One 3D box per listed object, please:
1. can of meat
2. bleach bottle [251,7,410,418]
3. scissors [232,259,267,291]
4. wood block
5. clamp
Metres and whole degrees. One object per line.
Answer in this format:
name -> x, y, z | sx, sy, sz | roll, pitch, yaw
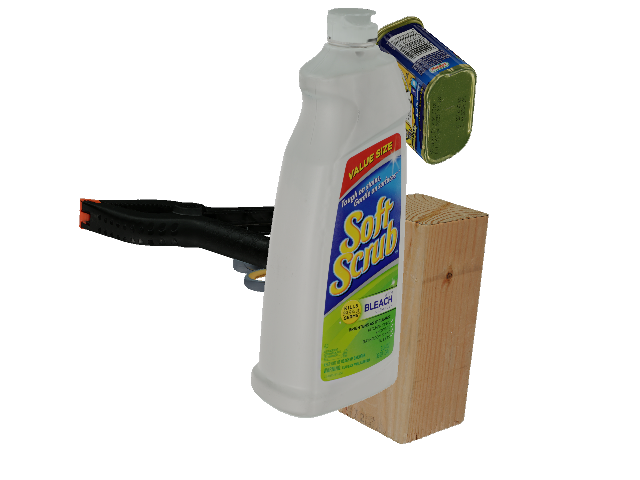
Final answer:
can of meat -> 0.089, -0.129, 0.927 | 0.057, 0.102, 0.084 | -25, 50, -19
bleach bottle -> 0.009, -0.019, 0.680 | 0.102, 0.251, 0.068 | -15, 26, -38
scissors -> 0.001, 0.035, 1.167 | 0.202, 0.016, 0.096 | 4, 23, 5
wood block -> 0.085, 0.070, 0.992 | 0.090, 0.206, 0.090 | -9, 21, -42
clamp -> -0.111, -0.011, 0.936 | 0.210, 0.036, 0.164 | 5, 13, 0
